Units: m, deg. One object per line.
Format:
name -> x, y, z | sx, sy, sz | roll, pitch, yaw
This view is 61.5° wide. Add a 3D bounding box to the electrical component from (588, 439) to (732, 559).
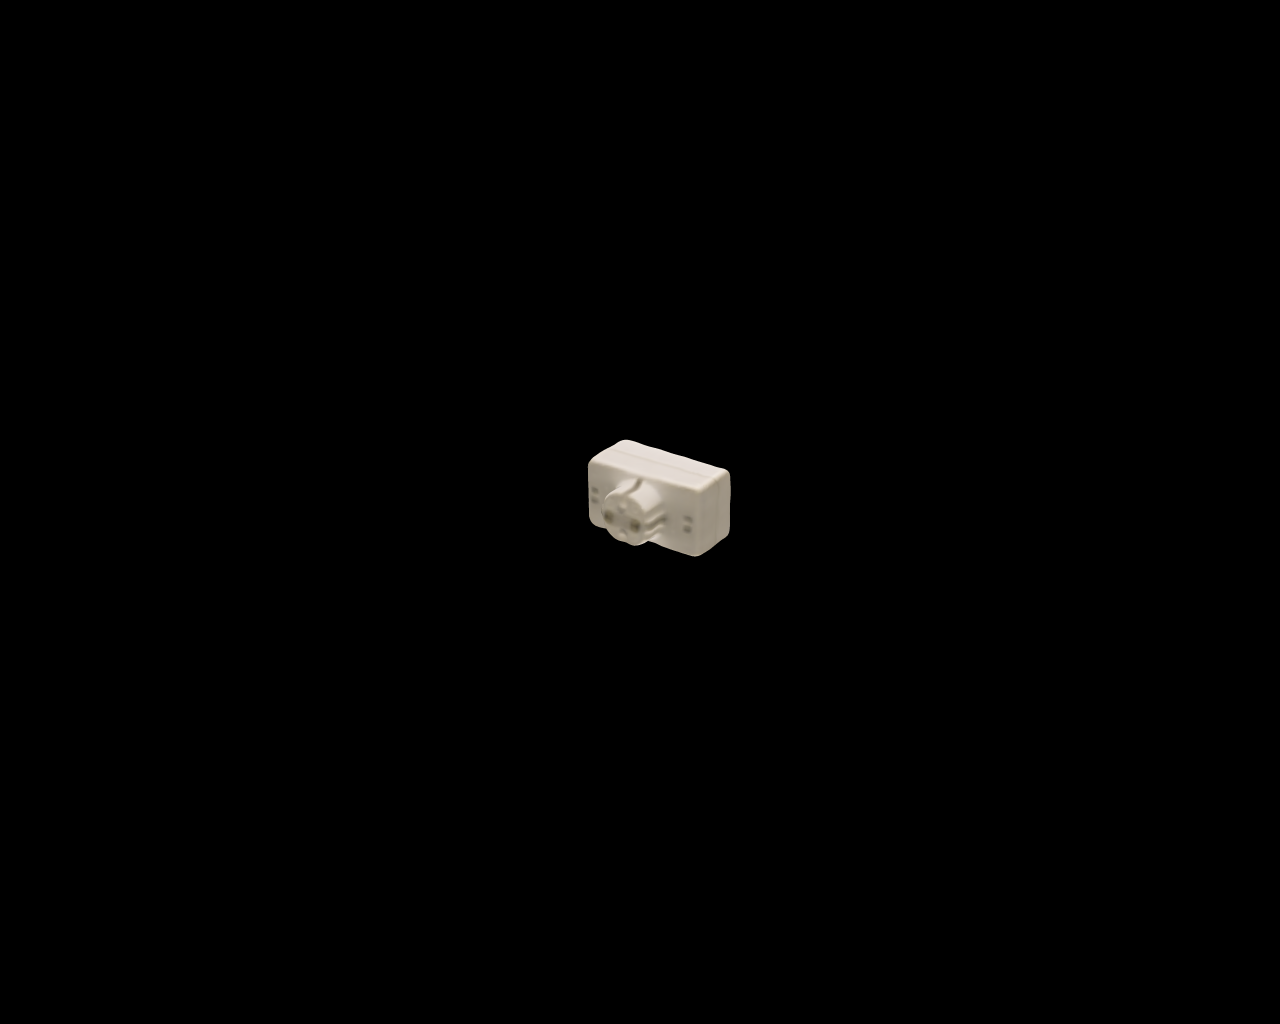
electrical component -> 0.001, -0.003, 0.650 | 0.083, 0.047, 0.076 | 18, 32, 31
